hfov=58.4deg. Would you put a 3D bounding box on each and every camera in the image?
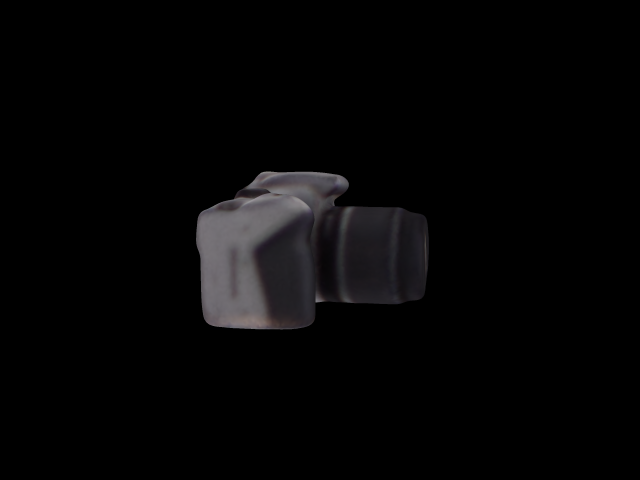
[{"bbox_3d":[0.004,0.001,0.400,0.136,0.101,0.143,1,4,16],"label":"camera"}]
